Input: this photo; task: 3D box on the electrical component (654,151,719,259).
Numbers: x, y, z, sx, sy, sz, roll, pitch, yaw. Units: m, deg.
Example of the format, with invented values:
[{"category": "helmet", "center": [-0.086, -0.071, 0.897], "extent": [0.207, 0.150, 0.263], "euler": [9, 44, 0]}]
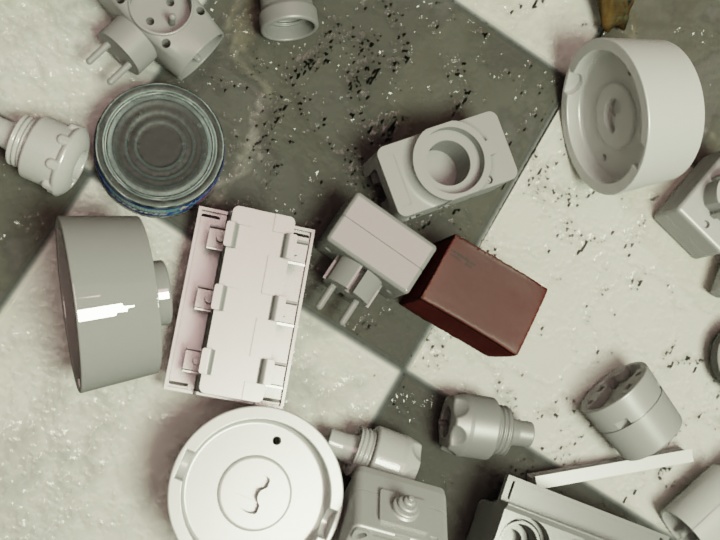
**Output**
[{"category": "electrical component", "center": [0.263, -0.050, 0.771], "extent": [0.047, 0.077, 0.065], "euler": [44, 77, -5]}]

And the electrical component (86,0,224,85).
[{"category": "electrical component", "center": [-0.145, -0.156, 0.709], "extent": [0.077, 0.044, 0.079], "euler": [44, 76, -5]}]

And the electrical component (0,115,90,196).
[{"category": "electrical component", "center": [-0.208, -0.079, 0.688], "extent": [0.062, 0.048, 0.048], "euler": [23, 79, -2]}]

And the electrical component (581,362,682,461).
[{"category": "electrical component", "center": [0.191, 0.099, 0.750], "extent": [0.055, 0.055, 0.047], "euler": [-40, 97, -14]}]

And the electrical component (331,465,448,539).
[{"category": "electrical component", "center": [0.015, 0.168, 0.682], "extent": [0.062, 0.061, 0.096], "euler": [18, 124, -10]}]

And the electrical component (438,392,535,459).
[{"category": "electrical component", "center": [0.087, 0.108, 0.732], "extent": [0.062, 0.043, 0.043], "euler": [10, 82, -12]}]

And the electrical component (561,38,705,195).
[{"category": "electrical component", "center": [0.195, -0.109, 0.750], "extent": [0.060, 0.108, 0.108], "euler": [-9, 86, -19]}]

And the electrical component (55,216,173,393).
[{"category": "electrical component", "center": [-0.149, 0.017, 0.660], "extent": [0.060, 0.108, 0.108], "euler": [-7, 85, -19]}]

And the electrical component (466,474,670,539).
[{"category": "electrical component", "center": [0.136, 0.194, 0.722], "extent": [0.121, 0.063, 0.078], "euler": [22, 79, -9]}]

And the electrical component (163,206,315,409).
[{"category": "electrical component", "center": [-0.076, 0.024, 0.695], "extent": [0.079, 0.063, 0.121], "euler": [12, 82, -12]}]

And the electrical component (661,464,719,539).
[{"category": "electrical component", "center": [0.258, 0.161, 0.763], "extent": [0.081, 0.043, 0.043], "euler": [-38, 93, -13]}]

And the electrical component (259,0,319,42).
[{"category": "electrical component", "center": [-0.051, -0.186, 0.737], "extent": [0.040, 0.040, 0.046], "euler": [-6, 79, -13]}]

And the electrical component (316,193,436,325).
[{"category": "electrical component", "center": [0.000, 0.000, 0.722], "extent": [0.066, 0.047, 0.076], "euler": [35, 78, -7]}]

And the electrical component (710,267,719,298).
[{"category": "electrical component", "center": [0.282, 0.001, 0.789], "extent": [0.040, 0.040, 0.046], "euler": [24, 85, -9]}]

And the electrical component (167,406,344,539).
[{"category": "electrical component", "center": [-0.069, 0.140, 0.684], "extent": [0.108, 0.060, 0.108], "euler": [1, 83, -12]}]

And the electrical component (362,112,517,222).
[{"category": "electrical component", "center": [0.055, -0.069, 0.738], "extent": [0.089, 0.056, 0.050], "euler": [-20, 88, -14]}]

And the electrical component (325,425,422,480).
[{"category": "electrical component", "center": [0.006, 0.123, 0.712], "extent": [0.062, 0.043, 0.043], "euler": [22, 80, -8]}]
